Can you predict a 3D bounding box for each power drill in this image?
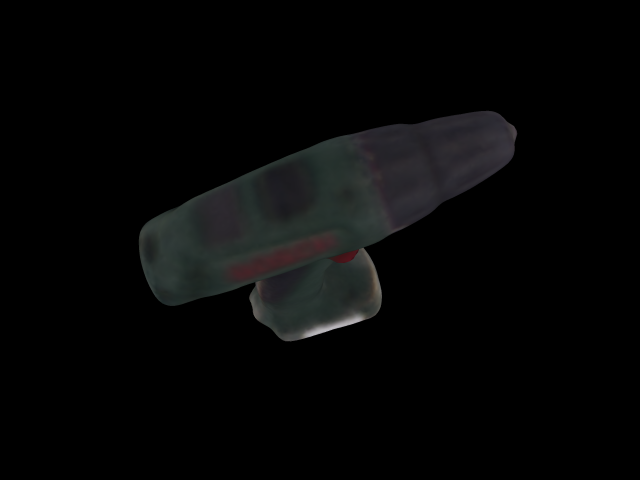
[{"bbox_3d":[0.004,0.001,0.400,0.229,0.208,0.075,-17,68,-7],"label":"power drill"}]
